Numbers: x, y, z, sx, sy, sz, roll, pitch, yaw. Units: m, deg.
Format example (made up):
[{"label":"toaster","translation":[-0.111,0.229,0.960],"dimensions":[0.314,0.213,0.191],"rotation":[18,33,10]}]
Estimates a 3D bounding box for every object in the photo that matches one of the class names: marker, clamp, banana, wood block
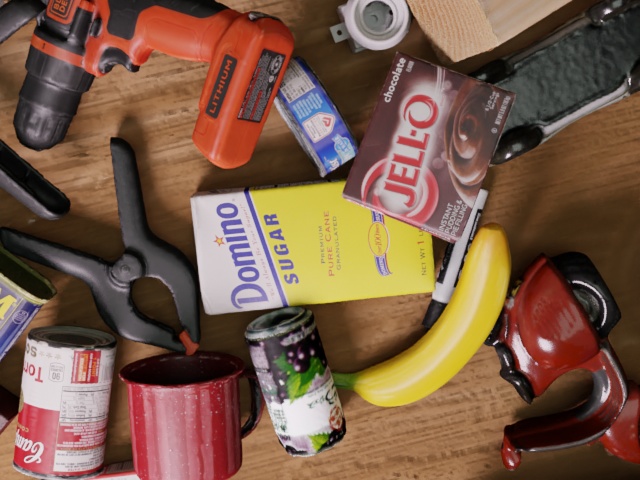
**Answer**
[{"label":"marker","translation":[0.104,0.017,0.829],"dimensions":[0.020,0.020,0.121],"rotation":[16,96,-5]},{"label":"clamp","translation":[-0.271,-0.110,0.752],"dimensions":[0.210,0.036,0.165],"rotation":[17,123,11]},{"label":"banana","translation":[0.088,0.069,0.797],"dimensions":[0.069,0.037,0.198],"rotation":[29,121,-24]},{"label":"clamp","translation":[-0.142,0.010,0.806],"dimensions":[0.171,0.039,0.120],"rotation":[42,96,-7]},{"label":"wood block","translation":[0.162,-0.215,0.743],"dimensions":[0.206,0.091,0.090],"rotation":[-33,99,-16]}]

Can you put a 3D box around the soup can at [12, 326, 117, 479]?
[{"label":"soup can","translation":[-0.190,0.121,0.800],"dimensions":[0.068,0.068,0.102],"rotation":[7,95,-4]}]

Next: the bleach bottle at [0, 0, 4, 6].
[{"label":"bleach bottle","translation":[-0.353,-0.199,0.758],"dimensions":[0.250,0.068,0.102],"rotation":[19,96,-7]}]

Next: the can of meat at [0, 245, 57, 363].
[{"label":"can of meat","translation":[-0.264,0.044,0.794],"dimensions":[0.102,0.057,0.084],"rotation":[37,96,-6]}]

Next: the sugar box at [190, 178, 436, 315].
[{"label":"sugar box","translation":[-0.005,0.001,0.808],"dimensions":[0.176,0.048,0.093],"rotation":[-7,97,-3]}]

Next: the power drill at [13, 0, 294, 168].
[{"label":"power drill","translation":[-0.124,-0.121,0.749],"dimensions":[0.188,0.057,0.184],"rotation":[28,105,20]}]

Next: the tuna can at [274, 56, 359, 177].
[{"label":"tuna can","translation":[-0.007,-0.090,0.777],"dimensions":[0.034,0.086,0.086],"rotation":[-32,97,-1]}]

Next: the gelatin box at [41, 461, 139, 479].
[{"label":"gelatin box","translation":[-0.168,0.213,0.832],"dimensions":[0.089,0.030,0.073],"rotation":[-6,98,-4]}]

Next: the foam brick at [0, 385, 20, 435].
[{"label":"foam brick","translation":[-0.273,0.126,0.805],"dimensions":[0.078,0.051,0.053],"rotation":[38,93,-7]}]

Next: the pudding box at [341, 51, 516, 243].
[{"label":"pudding box","translation":[0.077,-0.065,0.758],"dimensions":[0.090,0.039,0.113],"rotation":[21,91,7]}]

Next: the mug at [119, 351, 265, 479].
[{"label":"mug","translation":[-0.091,0.132,0.803],"dimensions":[0.117,0.093,0.081],"rotation":[-10,102,-41]}]
